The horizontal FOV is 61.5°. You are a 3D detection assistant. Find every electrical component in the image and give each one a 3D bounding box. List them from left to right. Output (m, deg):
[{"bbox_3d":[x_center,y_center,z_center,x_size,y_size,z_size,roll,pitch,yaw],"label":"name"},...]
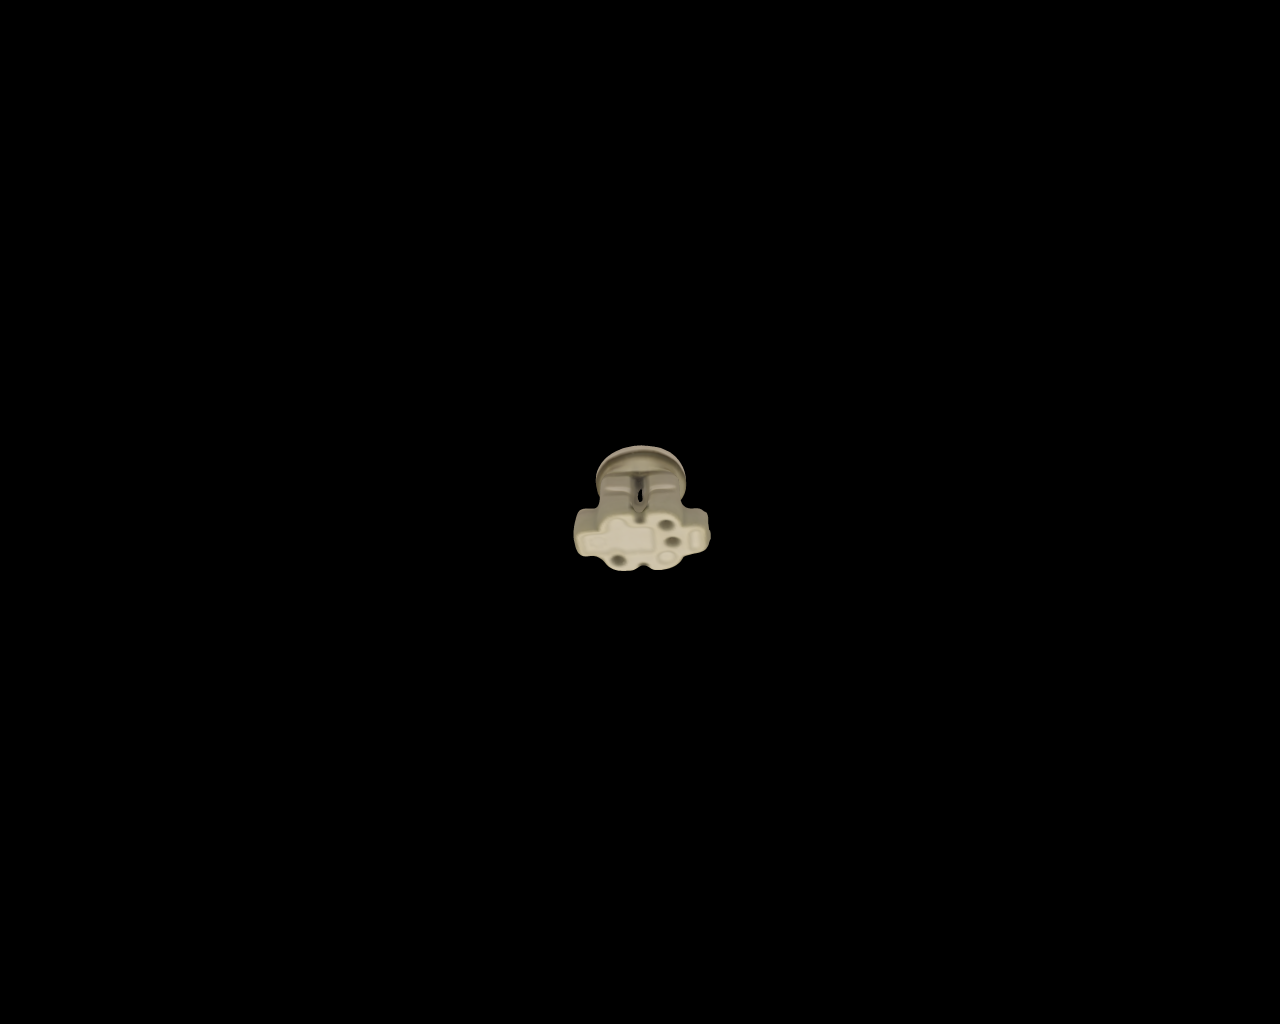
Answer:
[{"bbox_3d":[0.001,-0.003,0.650,0.078,0.057,0.057,-2,-43,2],"label":"electrical component"}]
